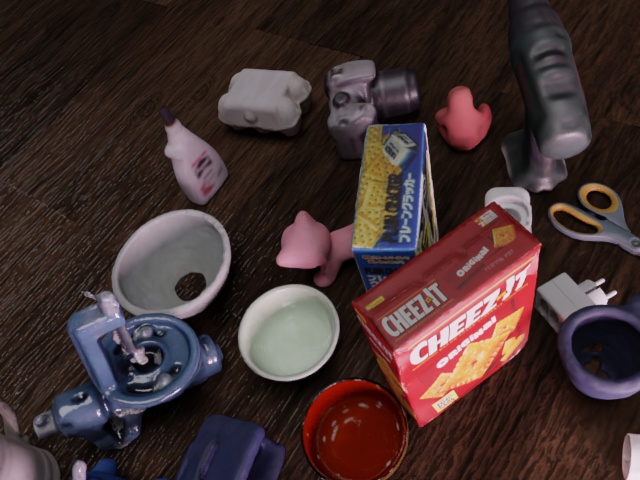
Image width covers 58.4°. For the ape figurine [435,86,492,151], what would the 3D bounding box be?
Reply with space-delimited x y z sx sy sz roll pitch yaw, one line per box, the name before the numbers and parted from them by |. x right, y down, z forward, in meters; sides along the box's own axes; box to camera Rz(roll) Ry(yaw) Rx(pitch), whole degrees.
ape figurine | 0.200 -0.179 0.808 0.077 0.092 0.076 10 61 22

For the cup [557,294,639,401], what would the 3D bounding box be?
cup | 0.294 0.115 0.585 0.091 0.095 0.118 32 70 31

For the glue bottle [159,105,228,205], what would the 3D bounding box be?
glue bottle | -0.193 -0.129 0.836 0.037 0.173 0.078 18 64 26

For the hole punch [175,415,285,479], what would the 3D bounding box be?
hole punch | -0.106 0.247 0.611 0.100 0.091 0.109 10 61 22

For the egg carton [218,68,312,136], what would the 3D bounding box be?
egg carton | -0.090 -0.223 0.933 0.150 0.069 0.107 9 60 21

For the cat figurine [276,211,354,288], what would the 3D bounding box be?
cat figurine | 0.007 0.003 0.726 0.128 0.118 0.067 -22 54 1

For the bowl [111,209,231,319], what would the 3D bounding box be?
bowl | -0.190 0.045 0.780 0.167 0.075 0.167 -7 56 11

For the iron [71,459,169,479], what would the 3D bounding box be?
iron | -0.251 0.345 0.556 0.118 0.142 0.258 8 60 21

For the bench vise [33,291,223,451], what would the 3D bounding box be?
bench vise | -0.226 0.151 0.629 0.121 0.220 0.208 33 71 31

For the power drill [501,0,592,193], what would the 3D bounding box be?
power drill | 0.270 -0.170 0.711 0.075 0.209 0.229 -10 55 9

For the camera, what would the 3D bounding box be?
camera | 0.080 -0.212 0.859 0.136 0.101 0.143 -8 55 10

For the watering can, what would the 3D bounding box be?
watering can | -0.380 0.261 0.615 0.101 0.194 0.172 -23 54 0
